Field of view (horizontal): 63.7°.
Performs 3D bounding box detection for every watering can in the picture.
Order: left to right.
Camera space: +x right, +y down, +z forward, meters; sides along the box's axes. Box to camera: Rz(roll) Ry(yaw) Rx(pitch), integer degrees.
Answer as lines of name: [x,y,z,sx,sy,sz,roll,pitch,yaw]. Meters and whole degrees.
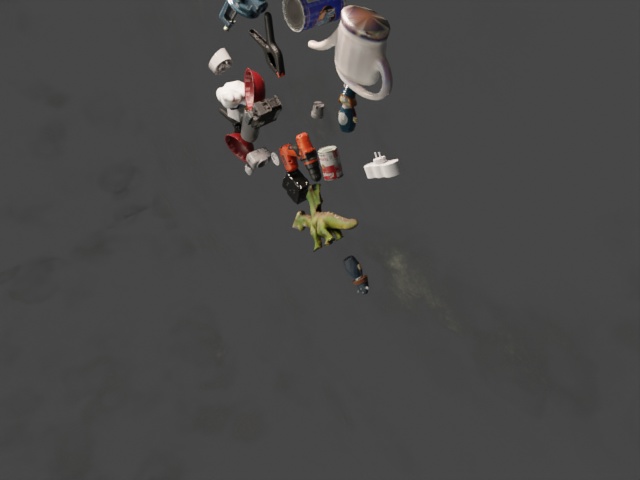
watering can: [0.078,-0.521,1.379,0.353,0.105,0.219,48,149,28]

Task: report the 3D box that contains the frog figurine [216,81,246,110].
frog figurine: [-0.355,-0.582,2.056,0.137,0.160,0.122,10,96,19]

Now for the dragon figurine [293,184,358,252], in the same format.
dragon figurine: [0.006,-0.098,1.946,0.404,0.123,0.244,-35,75,55]
